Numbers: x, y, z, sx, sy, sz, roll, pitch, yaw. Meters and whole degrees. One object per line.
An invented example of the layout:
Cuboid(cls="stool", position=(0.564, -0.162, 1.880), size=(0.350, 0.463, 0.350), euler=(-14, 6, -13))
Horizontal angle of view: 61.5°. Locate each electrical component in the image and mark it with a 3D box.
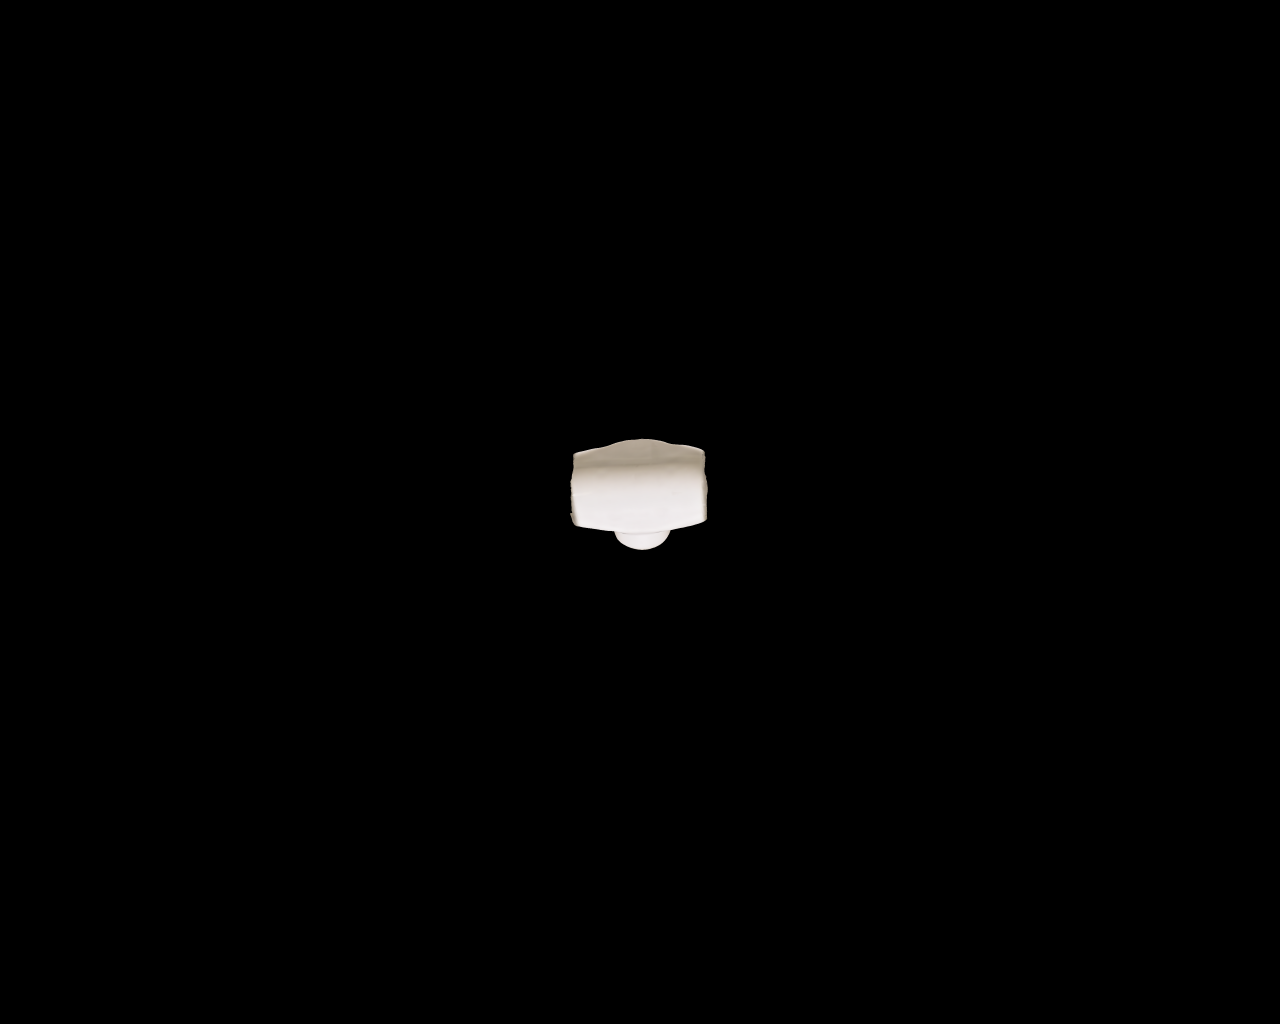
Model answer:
Cuboid(cls="electrical component", position=(0.001, -0.003, 0.650), size=(0.077, 0.044, 0.079), euler=(-2, -43, 2))
